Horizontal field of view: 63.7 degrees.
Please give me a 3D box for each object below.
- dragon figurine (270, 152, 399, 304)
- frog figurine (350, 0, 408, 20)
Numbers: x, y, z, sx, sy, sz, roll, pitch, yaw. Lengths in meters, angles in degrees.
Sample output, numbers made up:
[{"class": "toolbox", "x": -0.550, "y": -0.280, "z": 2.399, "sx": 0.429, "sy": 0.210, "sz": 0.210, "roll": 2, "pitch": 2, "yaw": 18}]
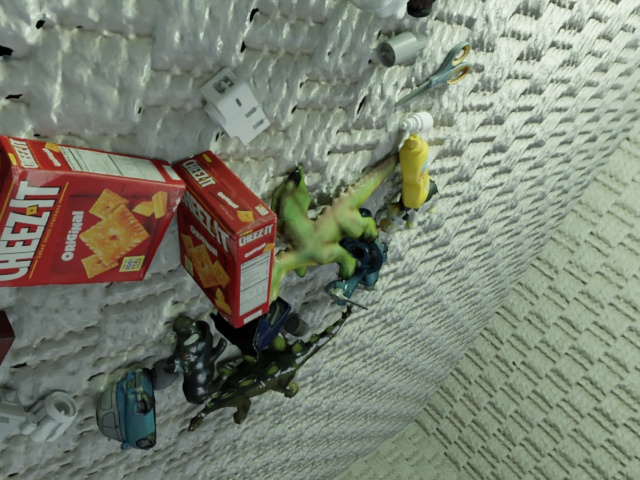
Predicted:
[{"class": "dragon figurine", "x": 0.003, "y": -0.048, "z": 0.955, "sx": 0.413, "sy": 0.123, "sz": 0.239, "roll": -60, "pitch": 145, "yaw": -9}, {"class": "frog figurine", "x": 0.090, "y": -0.346, "z": 0.671, "sx": 0.139, "sy": 0.123, "sz": 0.156, "roll": -58, "pitch": 142, "yaw": -17}]
